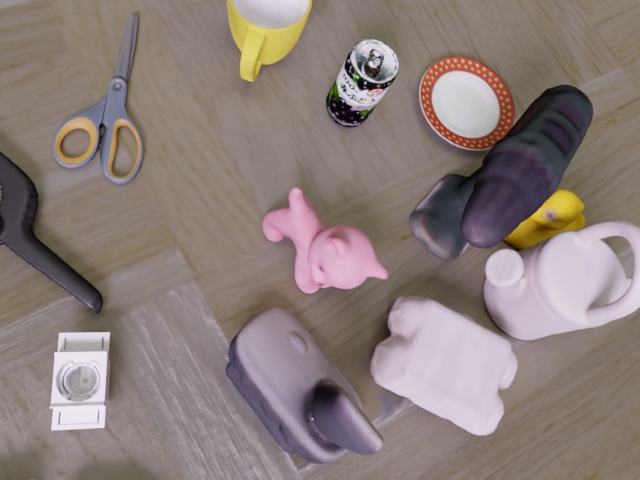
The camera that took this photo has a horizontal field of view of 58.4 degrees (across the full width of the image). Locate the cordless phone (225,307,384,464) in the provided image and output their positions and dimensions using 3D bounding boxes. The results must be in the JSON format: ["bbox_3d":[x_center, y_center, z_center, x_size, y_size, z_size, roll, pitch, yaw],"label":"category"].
[{"bbox_3d":[-0.009,0.121,0.493,0.094,0.185,0.147,-41,87,-21],"label":"cordless phone"}]

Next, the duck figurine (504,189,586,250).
[{"bbox_3d":[0.268,-0.029,0.664,0.105,0.086,0.077,8,72,-12],"label":"duck figurine"}]

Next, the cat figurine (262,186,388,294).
[{"bbox_3d":[0.005,0.002,0.568,0.067,0.117,0.128,-33,85,-21],"label":"cat figurine"}]

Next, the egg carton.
[{"bbox_3d":[0.128,0.126,0.590,0.150,0.069,0.107,28,69,-6],"label":"egg carton"}]

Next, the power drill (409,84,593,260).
[{"bbox_3d":[0.174,-0.052,0.580,0.075,0.208,0.230,42,69,0],"label":"power drill"}]

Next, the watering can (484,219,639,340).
[{"bbox_3d":[0.251,0.043,0.580,0.173,0.194,0.101,-15,78,-18],"label":"watering can"}]
